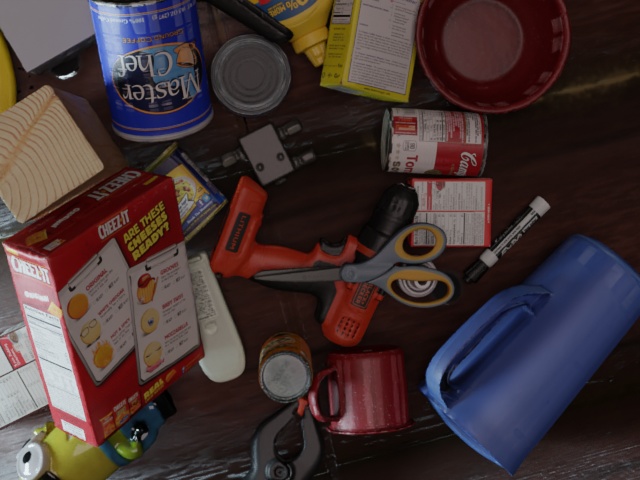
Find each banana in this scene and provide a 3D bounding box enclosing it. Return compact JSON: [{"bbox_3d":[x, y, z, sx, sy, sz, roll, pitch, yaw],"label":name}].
[{"bbox_3d":[-0.347,-0.192,1.072,0.069,0.037,0.198,-37,117,-28],"label":"banana"}]

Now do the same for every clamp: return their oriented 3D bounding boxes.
[{"bbox_3d":[-0.035,0.254,1.141,0.120,0.039,0.171,27,92,-6],"label":"clamp"},{"bbox_3d":[-0.124,-0.285,1.060,0.210,0.036,0.164,7,108,15],"label":"clamp"}]

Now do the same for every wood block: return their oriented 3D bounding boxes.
[{"bbox_3d":[-0.252,-0.082,1.016,0.091,0.206,0.090,-33,96,-1],"label":"wood block"}]

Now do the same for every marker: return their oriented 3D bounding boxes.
[{"bbox_3d":[0.199,0.002,1.146,0.020,0.020,0.121,44,91,-6],"label":"marker"}]

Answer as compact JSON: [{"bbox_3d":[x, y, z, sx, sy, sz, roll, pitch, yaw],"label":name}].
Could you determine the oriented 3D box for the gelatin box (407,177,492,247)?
[{"bbox_3d":[0.137,-0.030,1.135,0.089,0.030,0.073,0,96,-3],"label":"gelatin box"}]

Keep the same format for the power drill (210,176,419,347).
[{"bbox_3d":[-0.007,0.001,1.103,0.187,0.057,0.184,22,99,-8],"label":"power drill"}]

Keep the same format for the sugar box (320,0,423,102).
[{"bbox_3d":[0.059,-0.235,1.088,0.093,0.048,0.176,8,92,-38],"label":"sugar box"}]

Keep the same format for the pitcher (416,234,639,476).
[{"bbox_3d":[0.219,0.108,1.098,0.145,0.149,0.243,42,87,5],"label":"pitcher"}]

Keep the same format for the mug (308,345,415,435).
[{"bbox_3d":[0.039,0.155,1.109,0.117,0.093,0.081,-5,90,-29],"label":"mug"}]

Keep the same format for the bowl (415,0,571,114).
[{"bbox_3d":[0.175,-0.211,1.110,0.162,0.055,0.162,0,95,-4],"label":"bowl"}]

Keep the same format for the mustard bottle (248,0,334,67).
[{"bbox_3d":[-0.039,-0.267,1.090,0.096,0.058,0.191,-25,96,8],"label":"mustard bottle"}]

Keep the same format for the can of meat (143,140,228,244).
[{"bbox_3d":[-0.157,-0.038,1.101,0.102,0.057,0.084,-43,98,1],"label":"can of meat"}]

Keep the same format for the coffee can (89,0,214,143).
[{"bbox_3d":[-0.164,-0.180,1.042,0.102,0.103,0.140,-7,121,-3],"label":"coffee can"}]

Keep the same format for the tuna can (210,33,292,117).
[{"bbox_3d":[-0.072,-0.171,1.107,0.086,0.034,0.086,0,95,-3],"label":"tuna can"}]

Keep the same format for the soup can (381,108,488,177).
[{"bbox_3d":[0.118,-0.102,1.108,0.102,0.068,0.068,3,94,-4],"label":"soup can"}]

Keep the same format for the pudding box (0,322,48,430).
[{"bbox_3d":[-0.319,0.141,1.114,0.113,0.039,0.090,-26,98,1],"label":"pudding box"}]

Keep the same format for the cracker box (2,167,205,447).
[{"bbox_3d":[-0.199,0.061,1.018,0.072,0.163,0.214,14,126,32],"label":"cracker box"}]

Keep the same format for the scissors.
[{"bbox_3d":[0.042,0.016,1.075,0.201,0.016,0.096,13,95,-5],"label":"scissors"}]
